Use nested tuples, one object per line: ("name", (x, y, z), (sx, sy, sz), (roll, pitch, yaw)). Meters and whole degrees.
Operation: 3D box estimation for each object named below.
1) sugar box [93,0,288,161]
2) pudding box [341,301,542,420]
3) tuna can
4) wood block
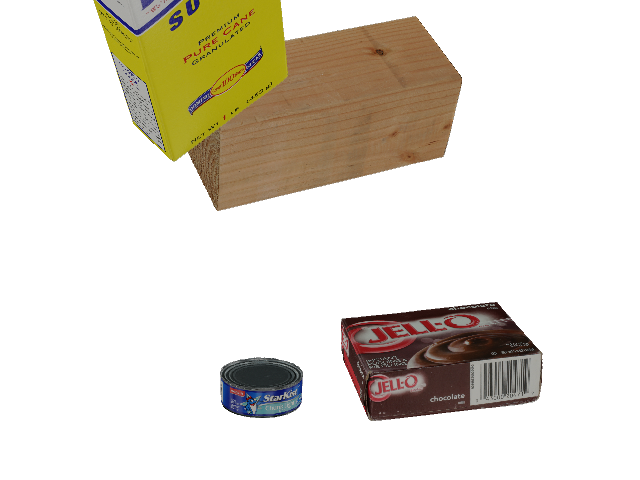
("sugar box", (-0.067, -0.125, 0.555), (0.093, 0.048, 0.176), (-40, -21, -17))
("pudding box", (0.075, 0.076, 0.689), (0.113, 0.039, 0.090), (-4, 19, -8))
("tuna can", (-0.061, 0.151, 1.100), (0.086, 0.034, 0.086), (2, 14, -1))
("wood block", (-0.002, -0.106, 0.869), (0.205, 0.091, 0.090), (-14, -38, -19))
